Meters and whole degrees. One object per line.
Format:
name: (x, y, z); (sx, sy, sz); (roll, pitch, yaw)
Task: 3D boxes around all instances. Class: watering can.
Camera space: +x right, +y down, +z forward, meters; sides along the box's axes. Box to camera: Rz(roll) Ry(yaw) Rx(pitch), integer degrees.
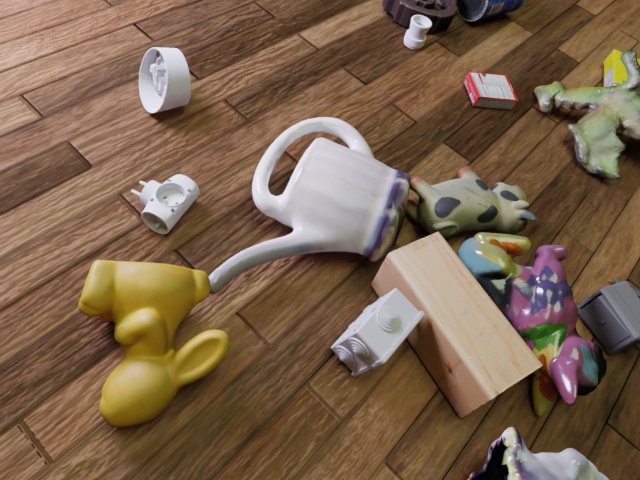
watering can: (0.002, -0.036, 0.720); (0.224, 0.102, 0.355); (23, 57, 2)

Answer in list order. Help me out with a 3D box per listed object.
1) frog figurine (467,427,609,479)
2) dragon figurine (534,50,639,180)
frog figurine: (0.249, 0.287, 0.543); (0.159, 0.122, 0.138); (24, 86, -7)
dragon figurine: (0.593, -0.204, 0.975); (0.243, 0.120, 0.416); (-42, 62, -3)
